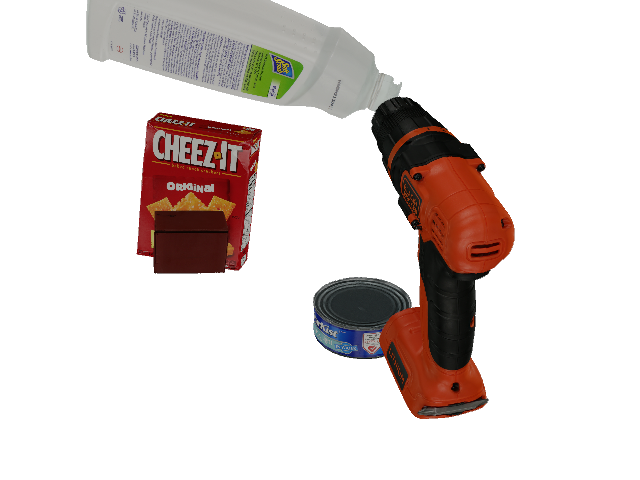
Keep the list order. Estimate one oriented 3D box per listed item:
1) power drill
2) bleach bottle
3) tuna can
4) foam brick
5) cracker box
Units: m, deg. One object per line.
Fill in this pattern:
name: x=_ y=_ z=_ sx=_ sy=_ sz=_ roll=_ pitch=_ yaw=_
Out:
power drill: x=0.073 y=0.013 z=0.732 sx=0.057 sy=0.188 sz=0.184 roll=-9 pitch=34 yaw=-9
bleach bottle: x=-0.059 y=-0.152 z=0.856 sx=0.251 sy=0.068 sz=0.103 roll=20 pitch=-30 yaw=-1
tuna can: x=0.036 y=0.067 z=0.935 sx=0.086 sy=0.034 sz=0.086 roll=1 pitch=28 yaw=0
foam brick: x=-0.140 y=0.001 z=1.145 sx=0.078 sy=0.051 sz=0.053 roll=0 pitch=25 yaw=-9
cracker box: x=-0.185 y=-0.072 z=1.613 sx=0.164 sy=0.214 sz=0.072 roll=10 pitch=20 yaw=6
